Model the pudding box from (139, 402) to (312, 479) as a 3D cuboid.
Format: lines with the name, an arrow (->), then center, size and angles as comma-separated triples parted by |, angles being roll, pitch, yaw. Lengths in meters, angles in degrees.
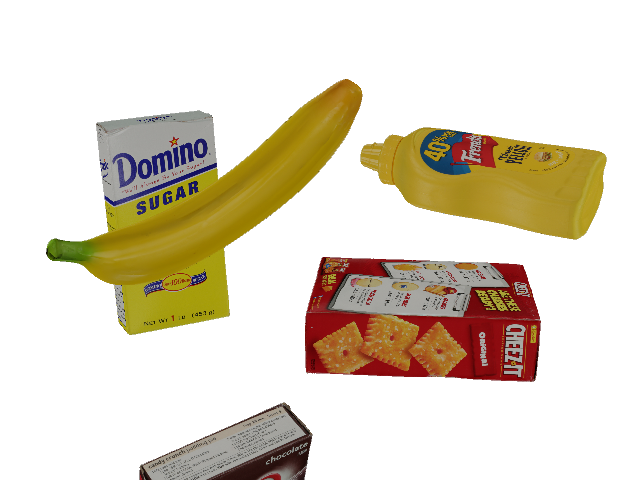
pudding box -> -0.064, 0.166, 0.704 | 0.113, 0.090, 0.039 | -22, 49, -31

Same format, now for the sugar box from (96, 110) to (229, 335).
sugar box -> -0.131, -0.016, 0.899 | 0.093, 0.176, 0.048 | -10, 19, -21

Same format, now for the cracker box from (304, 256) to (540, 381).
cracker box -> 0.098, 0.075, 1.048 | 0.214, 0.072, 0.164 | 2, 17, 5

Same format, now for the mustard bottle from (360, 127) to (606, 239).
mustard bottle -> 0.123, -0.052, 0.849 | 0.192, 0.058, 0.096 | 12, 34, 23

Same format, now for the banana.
banana -> -0.057, -0.024, 0.618 | 0.198, 0.037, 0.069 | -31, -19, -3
